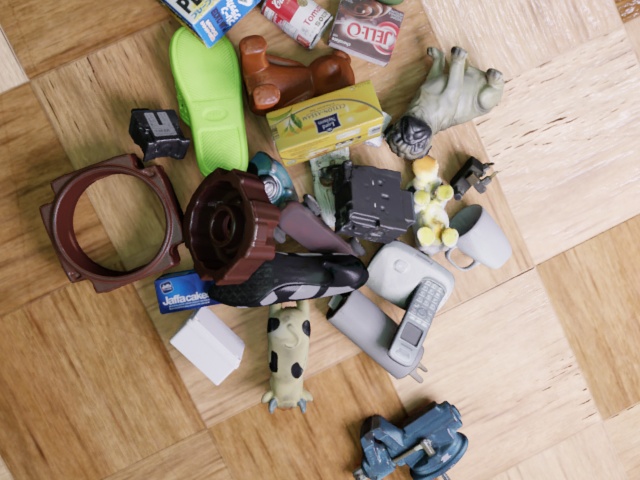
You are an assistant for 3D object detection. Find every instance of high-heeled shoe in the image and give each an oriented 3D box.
[{"bbox_3d":[-0.048,0.069,0.880,0.249,0.145,0.086,-12,72,22],"label":"high-heeled shoe"}]

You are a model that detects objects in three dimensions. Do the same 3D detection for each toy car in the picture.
[{"bbox_3d":[0.018,-0.123,0.923,0.073,0.056,0.201,-12,95,-5],"label":"toy car"},{"bbox_3d":[-0.002,-0.003,0.894,0.089,0.053,0.202,-41,132,12],"label":"toy car"},{"bbox_3d":[-0.088,-0.058,0.897,0.103,0.109,0.161,16,103,-28],"label":"toy car"}]

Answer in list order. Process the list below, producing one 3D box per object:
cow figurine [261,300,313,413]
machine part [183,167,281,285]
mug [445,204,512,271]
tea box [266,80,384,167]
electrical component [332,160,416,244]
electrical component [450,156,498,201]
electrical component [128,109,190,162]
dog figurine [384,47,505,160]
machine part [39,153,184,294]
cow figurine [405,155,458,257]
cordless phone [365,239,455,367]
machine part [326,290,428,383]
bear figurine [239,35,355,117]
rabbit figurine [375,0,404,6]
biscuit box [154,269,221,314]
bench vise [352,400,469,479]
[{"bbox_3d":[-0.052,0.200,0.897,0.085,0.127,0.194,3,123,-4],"label":"cow figurine"},{"bbox_3d":[-0.138,-0.020,0.818,0.056,0.180,0.179,7,94,-49],"label":"machine part"},{"bbox_3d":[0.279,0.010,0.945,0.107,0.081,0.109,39,86,-16],"label":"mug"},{"bbox_3d":[0.009,-0.180,0.845,0.170,0.098,0.068,-17,82,-1],"label":"tea box"},{"bbox_3d":[0.089,-0.059,0.869,0.134,0.058,0.115,8,65,-25],"label":"electrical component"},{"bbox_3d":[0.266,-0.107,0.932,0.045,0.102,0.078,34,115,-3],"label":"electrical component"},{"bbox_3d":[-0.267,-0.183,0.870,0.075,0.047,0.119,-9,59,-35],"label":"electrical component"},{"bbox_3d":[0.215,-0.209,0.916,0.172,0.121,0.190,22,99,-15],"label":"dog figurine"},{"bbox_3d":[-0.331,-0.027,0.881,0.201,0.087,0.201,-21,96,-5],"label":"machine part"},{"bbox_3d":[0.189,-0.058,0.934,0.068,0.098,0.167,-3,75,-1],"label":"cow figurine"},{"bbox_3d":[0.130,0.105,0.900,0.146,0.088,0.184,31,66,-7],"label":"cordless phone"},{"bbox_3d":[0.096,0.161,0.937,0.243,0.079,0.079,41,89,-5],"label":"machine part"},{"bbox_3d":[-0.024,-0.261,0.869,0.196,0.132,0.120,-11,84,-8],"label":"bear figurine"},{"bbox_3d":[0.099,-0.470,0.900,0.170,0.121,0.159,-31,103,15],"label":"rabbit figurine"},{"bbox_3d":[-0.173,0.076,0.914,0.203,0.059,0.062,-10,94,-5],"label":"biscuit box"},{"bbox_3d":[0.181,0.404,0.938,0.224,0.129,0.240,-36,89,-4],"label":"bench vise"}]
